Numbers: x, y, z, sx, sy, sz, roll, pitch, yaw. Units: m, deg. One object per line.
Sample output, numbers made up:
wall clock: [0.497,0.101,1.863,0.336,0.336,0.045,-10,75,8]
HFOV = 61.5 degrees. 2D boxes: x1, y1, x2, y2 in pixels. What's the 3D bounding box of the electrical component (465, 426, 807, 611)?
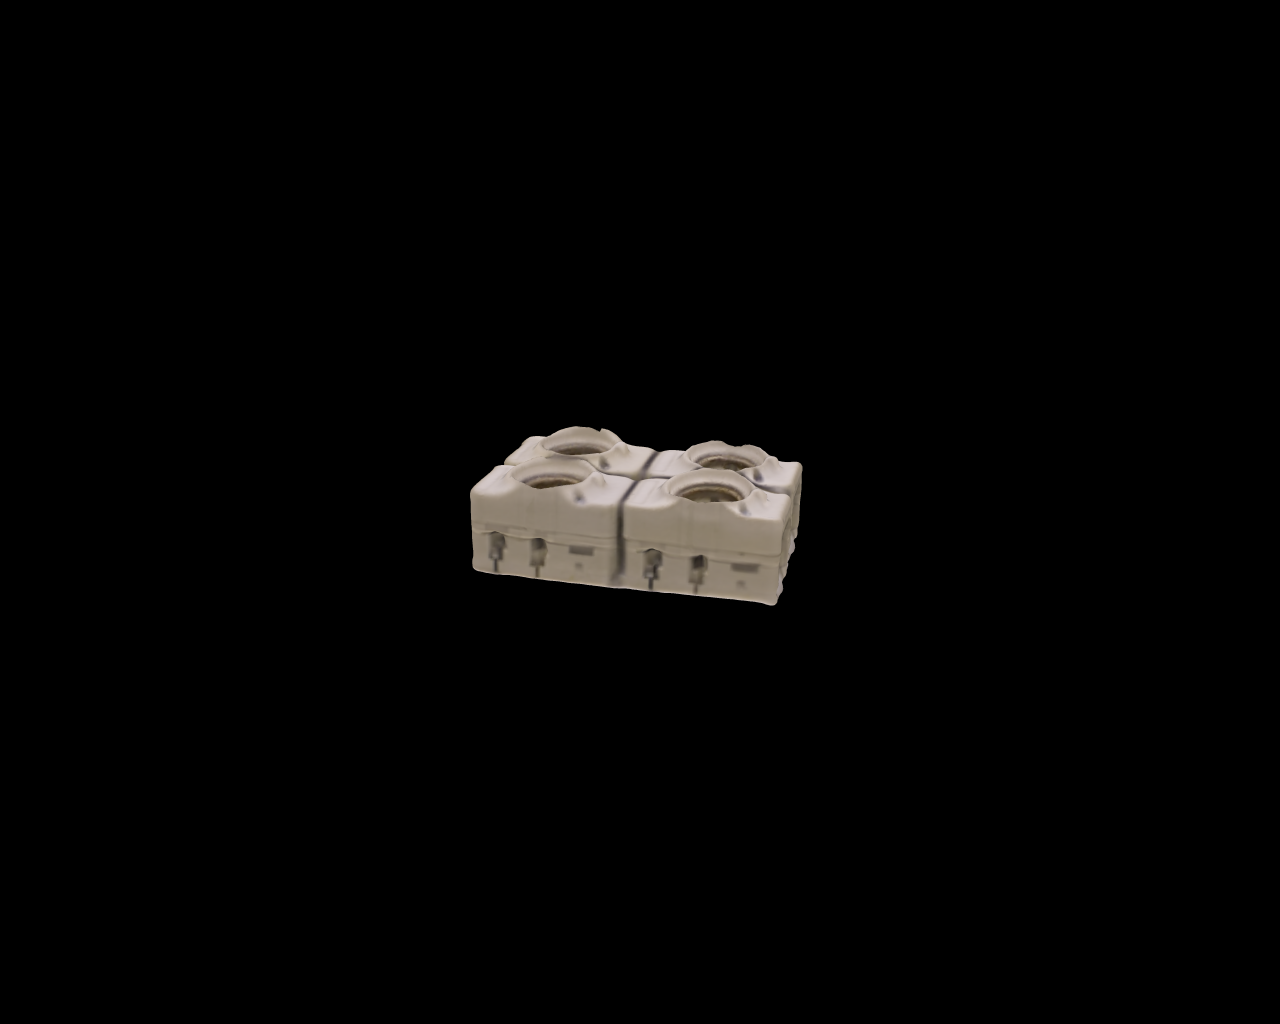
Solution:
electrical component: [0.001,-0.003,0.650,0.186,0.060,0.105,6,24,14]
